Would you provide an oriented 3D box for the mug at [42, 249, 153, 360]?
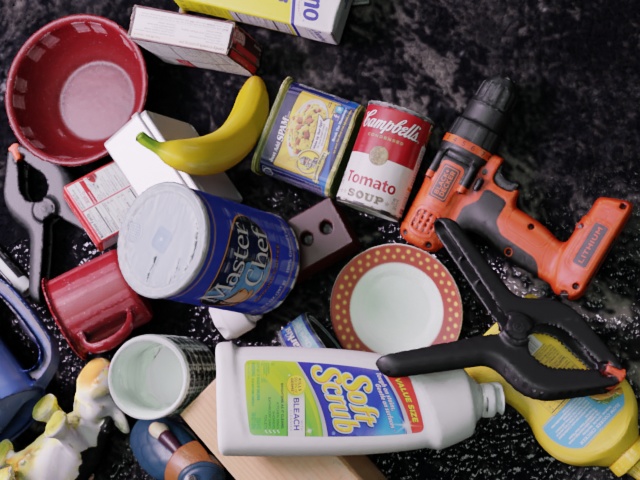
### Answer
[{"bbox_3d":[-0.217,0.067,1.062,0.081,0.093,0.117,-27,36,-3],"label":"mug"}]

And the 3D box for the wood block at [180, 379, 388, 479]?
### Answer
[{"bbox_3d":[-0.021,0.209,1.006,0.091,0.090,0.206,-45,76,6],"label":"wood block"}]

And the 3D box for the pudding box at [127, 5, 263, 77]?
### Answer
[{"bbox_3d":[-0.125,-0.201,1.080,0.114,0.090,0.039,11,87,15],"label":"pudding box"}]

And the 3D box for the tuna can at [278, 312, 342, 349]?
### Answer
[{"bbox_3d":[-0.001,0.111,1.015,0.034,0.086,0.086,-39,76,5],"label":"tuna can"}]

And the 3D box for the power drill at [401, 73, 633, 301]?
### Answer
[{"bbox_3d":[0.191,-0.043,1.001,0.188,0.057,0.184,30,95,18],"label":"power drill"}]

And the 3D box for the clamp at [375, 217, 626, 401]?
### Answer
[{"bbox_3d":[0.159,0.089,0.930,0.210,0.036,0.164,30,63,7],"label":"clamp"}]

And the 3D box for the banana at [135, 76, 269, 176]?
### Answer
[{"bbox_3d":[-0.093,-0.105,1.027,0.037,0.197,0.069,-23,99,37],"label":"banana"}]

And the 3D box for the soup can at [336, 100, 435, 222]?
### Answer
[{"bbox_3d":[0.062,-0.076,1.030,0.068,0.068,0.102,19,89,15],"label":"soup can"}]

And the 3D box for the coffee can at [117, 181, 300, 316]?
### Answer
[{"bbox_3d":[-0.099,0.011,0.973,0.103,0.140,0.103,-8,76,33],"label":"coffee can"}]

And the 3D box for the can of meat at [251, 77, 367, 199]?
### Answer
[{"bbox_3d":[-0.008,-0.099,1.057,0.084,0.057,0.102,21,89,14],"label":"can of meat"}]

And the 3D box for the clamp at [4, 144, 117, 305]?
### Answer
[{"bbox_3d":[-0.290,-0.020,1.127,0.120,0.039,0.171,-38,76,-3],"label":"clamp"}]

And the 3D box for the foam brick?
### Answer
[{"bbox_3d":[-0.007,0.001,1.047,0.078,0.051,0.053,-30,77,9],"label":"foam brick"}]

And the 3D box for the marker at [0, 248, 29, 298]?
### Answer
[{"bbox_3d":[-0.351,0.014,1.149,0.020,0.020,0.121,-46,75,5],"label":"marker"}]

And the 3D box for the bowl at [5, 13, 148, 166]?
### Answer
[{"bbox_3d":[-0.246,-0.152,1.123,0.162,0.055,0.162,-2,83,14],"label":"bowl"}]

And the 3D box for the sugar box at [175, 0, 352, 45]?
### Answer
[{"bbox_3d":[-0.053,-0.263,1.075,0.176,0.048,0.093,14,85,16],"label":"sugar box"}]

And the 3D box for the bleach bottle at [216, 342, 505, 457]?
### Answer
[{"bbox_3d":[0.035,0.137,0.940,0.250,0.068,0.102,-2,77,-4],"label":"bleach bottle"}]

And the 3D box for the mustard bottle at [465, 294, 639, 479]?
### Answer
[{"bbox_3d":[0.228,0.146,0.966,0.096,0.058,0.192,-45,75,-5],"label":"mustard bottle"}]

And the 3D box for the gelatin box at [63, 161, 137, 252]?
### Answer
[{"bbox_3d":[-0.208,-0.040,1.097,0.089,0.030,0.073,-31,76,-19],"label":"gelatin box"}]

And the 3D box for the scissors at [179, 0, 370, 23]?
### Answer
[{"bbox_3d":[-0.053,-0.269,1.109,0.202,0.016,0.096,-10,81,12],"label":"scissors"}]

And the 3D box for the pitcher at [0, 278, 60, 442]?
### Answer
[{"bbox_3d":[-0.390,0.101,1.098,0.243,0.148,0.145,51,133,17],"label":"pitcher"}]
